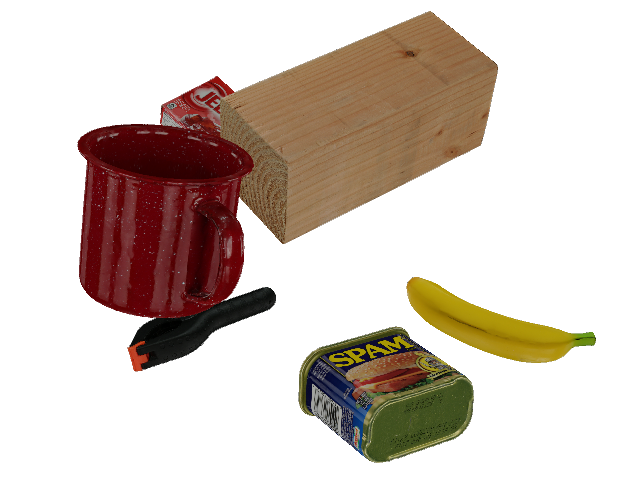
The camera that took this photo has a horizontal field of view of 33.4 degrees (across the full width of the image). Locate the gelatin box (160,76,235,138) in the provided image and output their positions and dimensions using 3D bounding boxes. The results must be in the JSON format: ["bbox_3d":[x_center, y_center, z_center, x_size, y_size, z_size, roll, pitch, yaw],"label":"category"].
[{"bbox_3d":[-0.098,-0.110,1.023,0.073,0.089,0.030,-34,-22,-34],"label":"gelatin box"}]

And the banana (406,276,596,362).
[{"bbox_3d":[0.146,0.075,0.975,0.198,0.037,0.069,19,15,36],"label":"banana"}]

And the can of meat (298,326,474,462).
[{"bbox_3d":[0.049,0.112,0.777,0.101,0.057,0.084,-12,27,-31],"label":"can of meat"}]

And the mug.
[{"bbox_3d":[-0.079,-0.006,0.571,0.093,0.081,0.117,-11,30,-42],"label":"mug"}]

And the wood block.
[{"bbox_3d":[0.030,-0.094,0.851,0.205,0.090,0.091,-27,55,-25],"label":"wood block"}]

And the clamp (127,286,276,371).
[{"bbox_3d":[-0.130,0.087,1.140,0.120,0.039,0.171,-7,23,35],"label":"clamp"}]
